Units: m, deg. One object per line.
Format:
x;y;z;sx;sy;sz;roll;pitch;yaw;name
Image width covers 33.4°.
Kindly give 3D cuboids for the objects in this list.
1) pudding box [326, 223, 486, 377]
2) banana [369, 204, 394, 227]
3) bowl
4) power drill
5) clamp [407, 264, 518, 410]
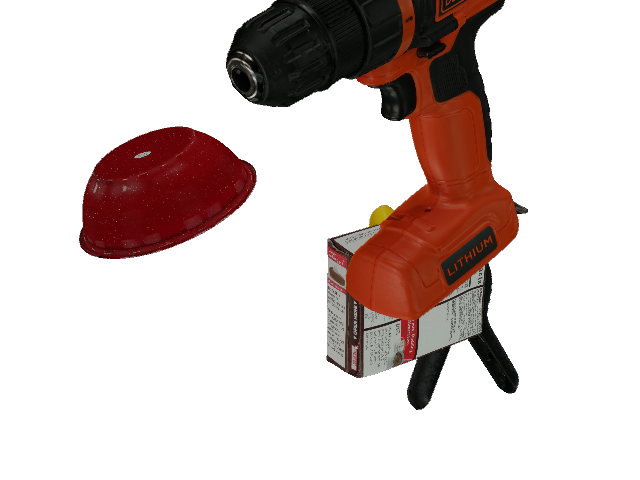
0.058;0.031;0.699;0.113;0.090;0.039;-17;29;-34;pudding box
0.097;0.008;1.183;0.069;0.037;0.198;2;24;-33;banana
-0.138;-0.051;0.898;0.162;0.055;0.162;-16;28;9;bowl
0.039;-0.055;0.523;0.184;0.187;0.057;-35;43;-31;power drill
0.116;0.070;0.966;0.120;0.171;0.039;-14;1;-37;clamp
